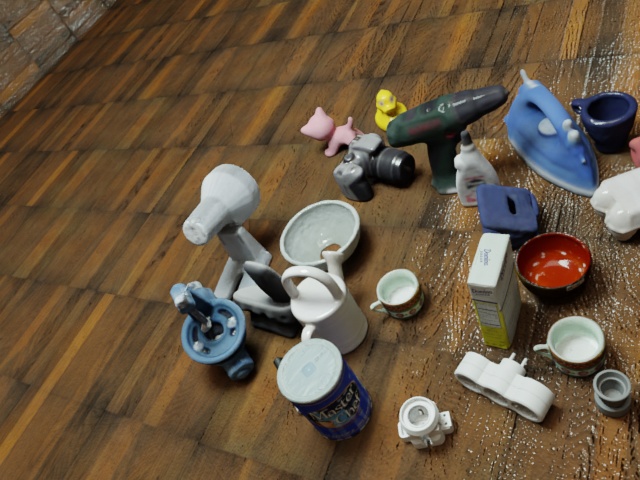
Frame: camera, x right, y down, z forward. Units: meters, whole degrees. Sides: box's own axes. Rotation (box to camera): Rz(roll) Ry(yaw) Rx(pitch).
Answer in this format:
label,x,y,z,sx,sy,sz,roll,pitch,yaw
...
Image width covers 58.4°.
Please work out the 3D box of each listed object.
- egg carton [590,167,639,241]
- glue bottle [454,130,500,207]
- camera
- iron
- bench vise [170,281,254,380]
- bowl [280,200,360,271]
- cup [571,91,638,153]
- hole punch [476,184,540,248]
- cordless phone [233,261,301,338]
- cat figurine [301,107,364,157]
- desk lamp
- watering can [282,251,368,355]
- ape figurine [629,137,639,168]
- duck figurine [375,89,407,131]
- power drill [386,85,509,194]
label,x,y,z,sx,sy,sz,roll,pitch,yaw
egg carton,0.522,-0.064,0.919,0.150,0.070,0.107,-22,44,10
glue bottle,0.277,-0.132,1.038,0.078,0.174,0.037,-12,46,19
camera,0.118,-0.158,1.203,0.136,0.101,0.143,20,63,40
iron,0.429,-0.203,1.044,0.118,0.142,0.258,-25,43,6
bench vise,-0.219,0.138,1.028,0.206,0.220,0.122,26,67,42
bowl,0.010,0.004,1.132,0.167,0.075,0.167,-15,45,16
cup,0.511,-0.210,1.040,0.092,0.095,0.117,-44,45,-14
hole punch,0.327,-0.048,0.995,0.101,0.091,0.108,-12,46,19
cordless phone,-0.103,0.085,1.038,0.147,0.186,0.094,6,54,33
cat figurine,0.027,-0.257,1.331,0.127,0.118,0.067,-3,50,27
desk lamp,-0.182,-0.015,1.153,0.117,0.214,0.203,-3,50,26
watering can,0.002,0.098,0.962,0.100,0.195,0.172,-17,45,14
ape figurine,0.565,-0.164,0.970,0.077,0.092,0.076,27,67,42
duck figurine,0.158,-0.312,1.334,0.077,0.086,0.104,-22,44,9
power drill,0.250,-0.186,1.078,0.229,0.209,0.075,-6,48,24
